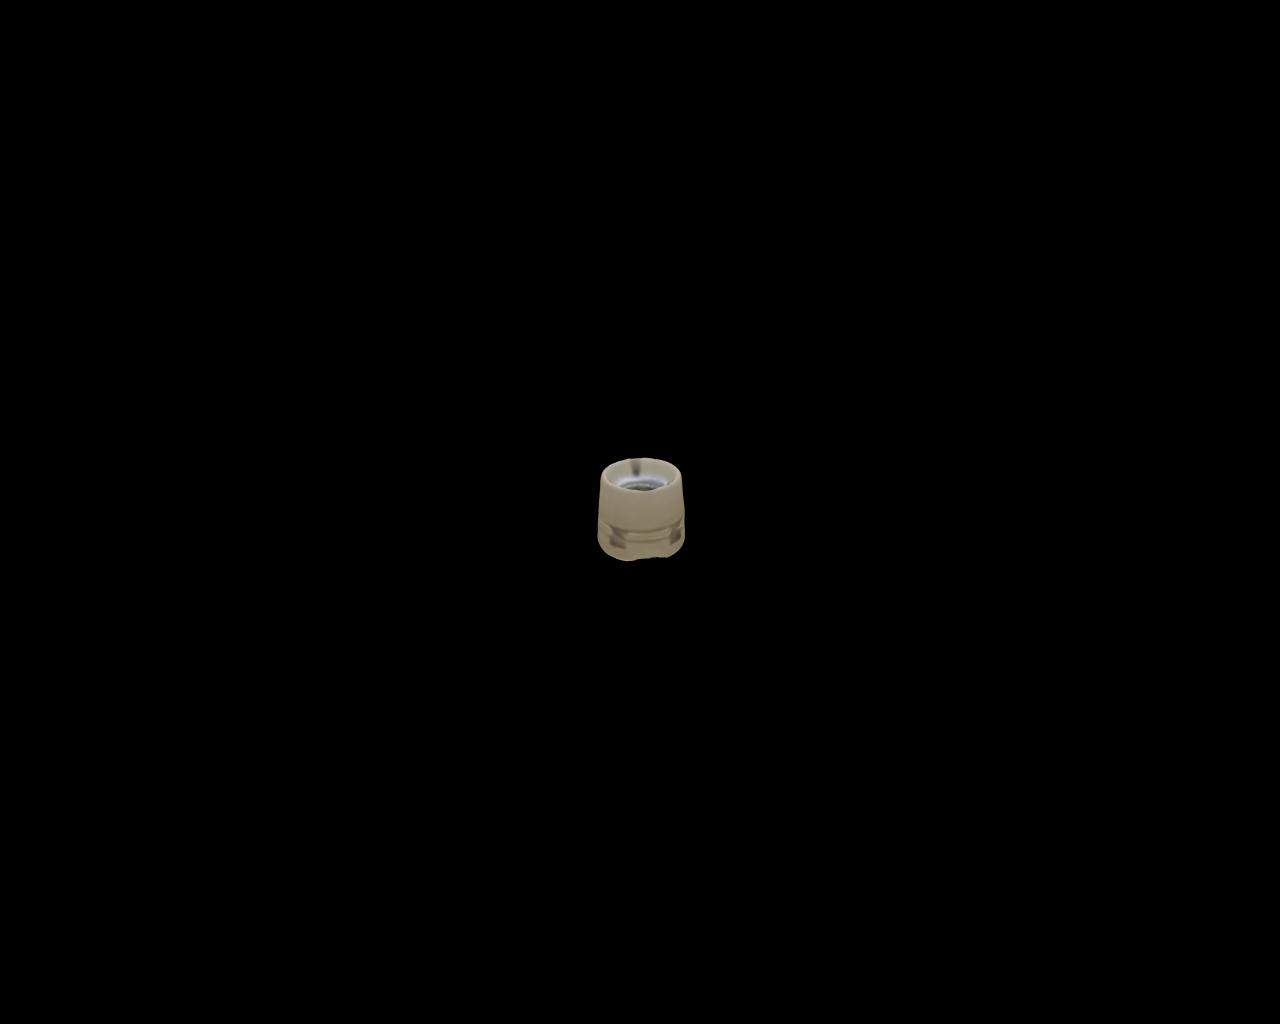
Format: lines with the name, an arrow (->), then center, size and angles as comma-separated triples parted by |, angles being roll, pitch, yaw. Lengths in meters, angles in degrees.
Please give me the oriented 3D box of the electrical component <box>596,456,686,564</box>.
electrical component -> 0.001, -0.003, 0.650 | 0.055, 0.047, 0.055 | 0, 27, 0
